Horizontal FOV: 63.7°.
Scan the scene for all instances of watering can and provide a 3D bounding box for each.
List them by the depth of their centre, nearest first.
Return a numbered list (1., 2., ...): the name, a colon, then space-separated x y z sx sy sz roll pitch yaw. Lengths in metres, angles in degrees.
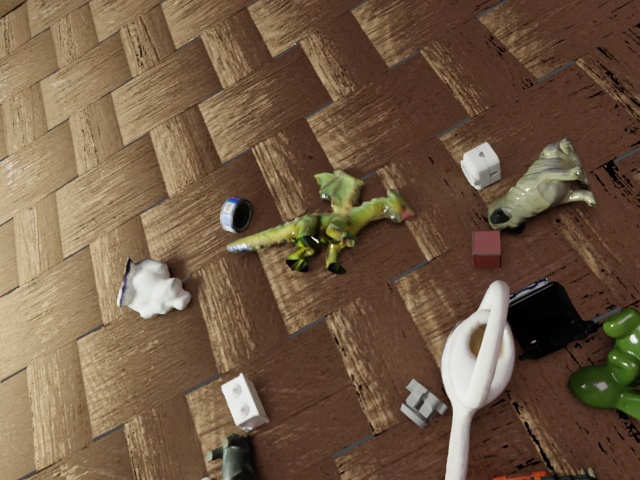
1. watering can: 0.245 0.236 0.840 0.104 0.221 0.352 17 75 13

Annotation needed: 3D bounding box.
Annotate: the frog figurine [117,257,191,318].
1. frog figurine: -0.383 0.116 1.217 0.159 0.120 0.140 12 58 -13

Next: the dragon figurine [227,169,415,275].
1. dragon figurine: 0.004 -0.058 1.154 0.410 0.119 0.248 5 52 21
